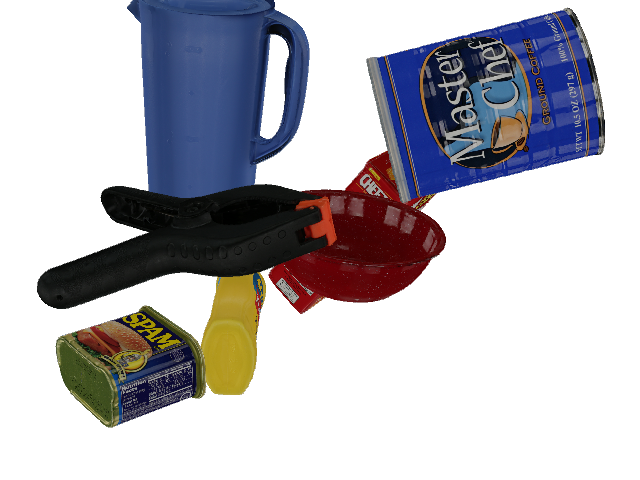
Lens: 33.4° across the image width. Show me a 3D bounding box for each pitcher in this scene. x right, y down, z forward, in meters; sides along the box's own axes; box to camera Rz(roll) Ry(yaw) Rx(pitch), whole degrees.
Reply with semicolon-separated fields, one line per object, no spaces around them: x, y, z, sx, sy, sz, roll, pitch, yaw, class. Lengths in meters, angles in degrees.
-0.108;-0.129;1.077;0.144;0.243;0.149;-10;29;-27;pitcher

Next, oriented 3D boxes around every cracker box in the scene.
0.052;-0.025;1.270;0.214;0.072;0.163;-48;-9;34;cracker box

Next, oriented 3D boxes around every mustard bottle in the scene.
-0.092;0.079;1.173;0.058;0.096;0.191;1;28;1;mustard bottle

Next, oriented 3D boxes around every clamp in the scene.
-0.080;0.001;0.627;0.172;0.039;0.120;-3;36;24;clamp

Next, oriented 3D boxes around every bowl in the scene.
0.027;0.010;0.936;0.162;0.055;0.162;6;23;-3;bowl

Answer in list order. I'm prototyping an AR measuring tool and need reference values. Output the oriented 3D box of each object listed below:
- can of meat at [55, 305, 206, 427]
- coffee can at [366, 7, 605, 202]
-0.156;0.102;0.871;0.083;0.057;0.102;-17;29;-35;can of meat
0.111;-0.092;0.731;0.140;0.103;0.103;-14;-1;5;coffee can
